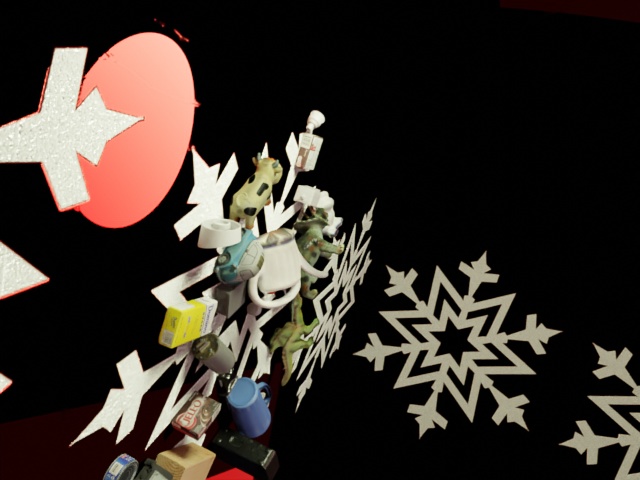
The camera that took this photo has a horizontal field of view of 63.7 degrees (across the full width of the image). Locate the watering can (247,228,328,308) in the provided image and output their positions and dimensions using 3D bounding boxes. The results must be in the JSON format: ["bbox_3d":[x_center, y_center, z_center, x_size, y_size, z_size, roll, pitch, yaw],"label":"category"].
[{"bbox_3d":[-0.098,0.071,1.555,0.351,0.104,0.222,-21,107,-51],"label":"watering can"}]

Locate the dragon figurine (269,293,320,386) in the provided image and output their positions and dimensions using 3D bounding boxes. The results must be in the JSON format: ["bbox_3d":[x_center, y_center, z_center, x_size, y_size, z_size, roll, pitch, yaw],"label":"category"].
[{"bbox_3d":[-0.135,0.405,2.063,0.241,0.123,0.411,20,88,-56],"label":"dragon figurine"}]

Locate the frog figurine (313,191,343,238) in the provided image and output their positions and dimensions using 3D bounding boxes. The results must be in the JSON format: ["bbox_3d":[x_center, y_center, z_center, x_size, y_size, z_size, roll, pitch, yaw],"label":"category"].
[{"bbox_3d":[0.006,-0.097,1.925,0.140,0.122,0.157,-48,118,-33],"label":"frog figurine"}]
